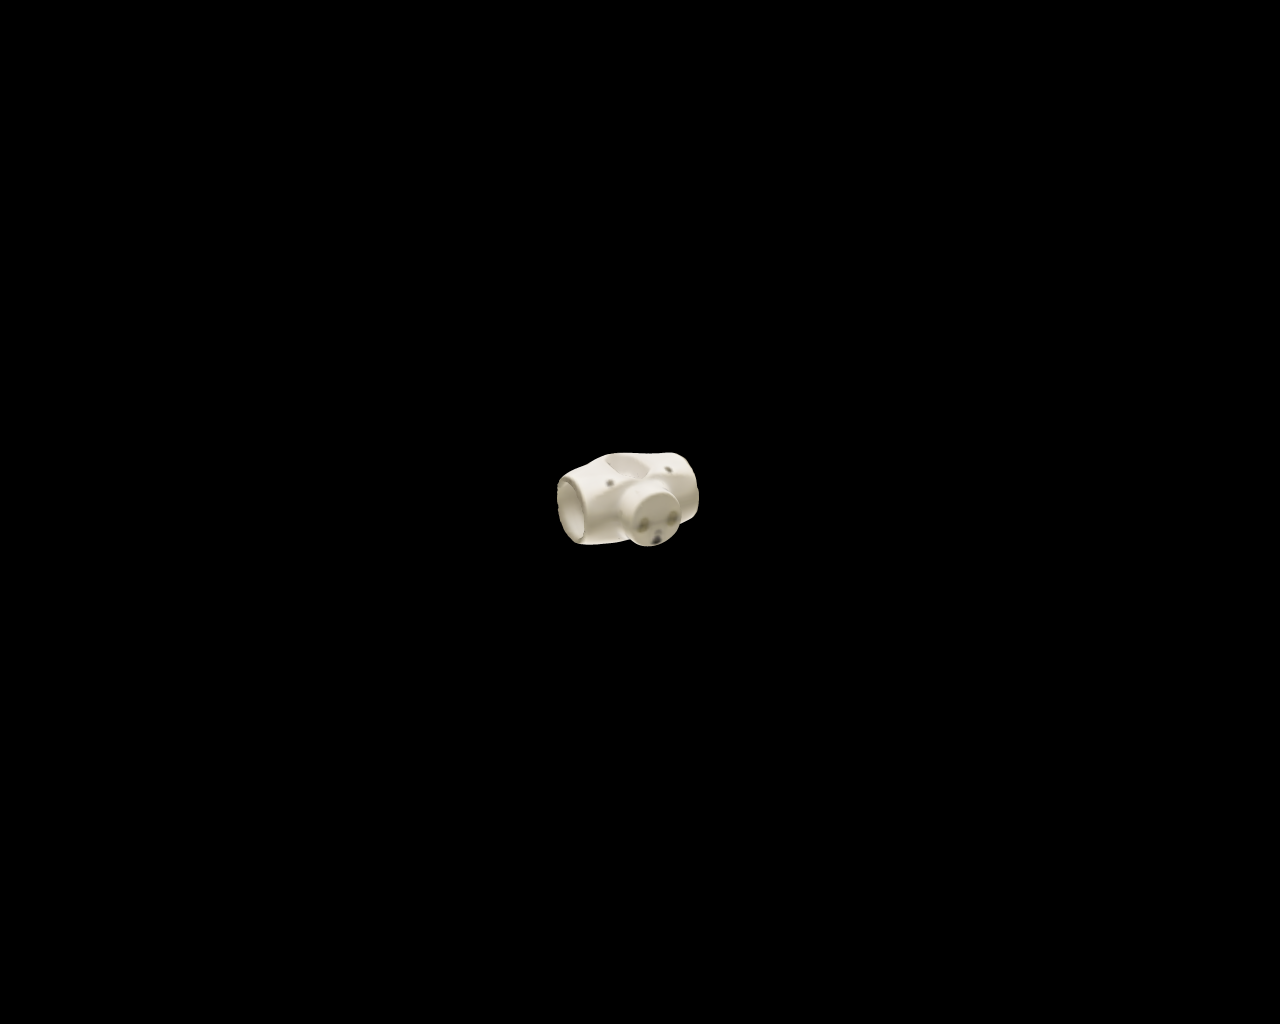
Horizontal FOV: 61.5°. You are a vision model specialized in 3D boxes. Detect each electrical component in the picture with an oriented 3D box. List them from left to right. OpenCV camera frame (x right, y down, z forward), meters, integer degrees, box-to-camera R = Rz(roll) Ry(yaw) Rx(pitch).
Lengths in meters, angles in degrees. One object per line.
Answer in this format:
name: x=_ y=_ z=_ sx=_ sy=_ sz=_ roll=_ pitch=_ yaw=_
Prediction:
electrical component: x=0.001 y=-0.003 z=0.650 sx=0.077 sy=0.043 sz=0.079 roll=-12 pitch=28 yaw=-25
